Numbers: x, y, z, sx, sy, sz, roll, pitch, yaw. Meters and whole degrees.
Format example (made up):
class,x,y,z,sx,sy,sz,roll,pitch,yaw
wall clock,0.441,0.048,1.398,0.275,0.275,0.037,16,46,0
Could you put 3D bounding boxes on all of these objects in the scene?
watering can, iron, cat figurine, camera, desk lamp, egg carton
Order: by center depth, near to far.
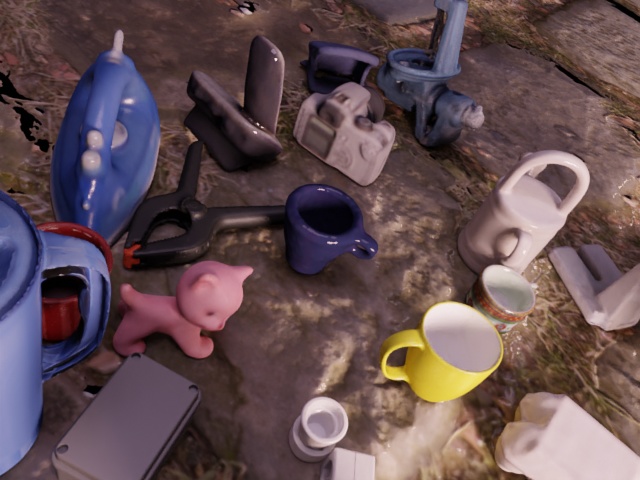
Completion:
class,x,y,z,sx,sy,sz,roll,pitch,yaw
cat figurine,-0.130,0.058,0.553,0.128,0.117,0.067,3,50,-19
egg carton,0.258,0.232,0.588,0.150,0.069,0.107,40,48,15
iron,-0.242,-0.113,0.641,0.119,0.141,0.258,7,49,-16
desk lamp,0.427,0.031,0.730,0.118,0.213,0.203,-3,52,-23
watering can,0.265,-0.046,0.746,0.101,0.194,0.172,7,49,-16
camera,0.056,-0.176,0.841,0.143,0.101,0.137,36,48,11

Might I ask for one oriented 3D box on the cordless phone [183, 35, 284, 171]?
class,x,y,z,sx,sy,sz,roll,pitch,yaw
cordless phone,-0.102,-0.197,0.739,0.147,0.185,0.094,42,49,17

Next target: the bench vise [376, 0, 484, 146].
class,x,y,z,sx,sy,sz,roll,pitch,yaw
bench vise,0.198,-0.273,0.899,0.207,0.219,0.122,39,48,14

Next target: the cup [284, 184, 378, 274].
class,x,y,z,sx,sy,sz,roll,pitch,yaw
cup,0.006,0.002,0.671,0.117,0.095,0.092,32,47,7

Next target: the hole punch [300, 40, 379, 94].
class,x,y,z,sx,sy,sz,roll,pitch,yaw
hole punch,0.031,-0.296,0.942,0.109,0.091,0.101,5,49,-17
